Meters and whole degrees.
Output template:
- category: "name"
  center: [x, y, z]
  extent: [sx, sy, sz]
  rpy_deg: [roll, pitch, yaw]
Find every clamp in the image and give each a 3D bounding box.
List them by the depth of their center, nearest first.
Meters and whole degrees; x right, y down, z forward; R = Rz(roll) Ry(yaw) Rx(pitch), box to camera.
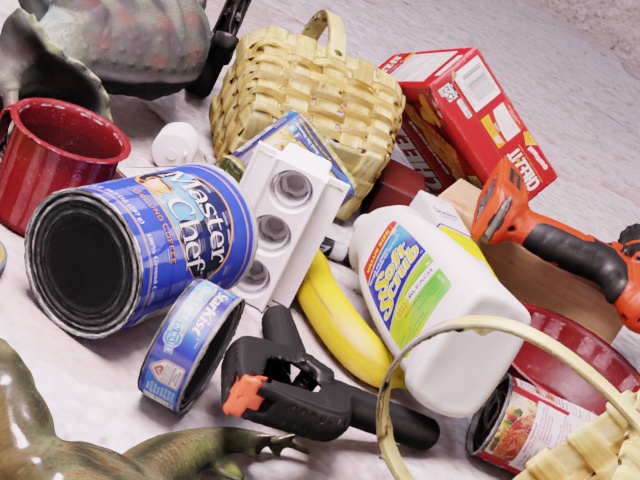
- category: "clamp"
  center: [-0.016, 0.093, 0.732]
  extent: [0.165, 0.036, 0.209]
  rpy_deg: [36, 10, 26]
- category: "clamp"
  center: [-0.109, -0.202, 1.136]
  extent: [0.039, 0.172, 0.120]
  rpy_deg: [25, 46, -6]

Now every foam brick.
- category: "foam brick"
  center: [0.077, -0.044, 1.124]
  extent: [0.051, 0.053, 0.078]
  rpy_deg: [24, 25, -6]

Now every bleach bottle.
- category: "bleach bottle"
  center: [0.073, 0.039, 0.860]
  extent: [0.068, 0.102, 0.251]
  rpy_deg: [28, 9, -24]

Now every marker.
- category: "marker"
  center: [-0.006, 0.001, 0.989]
  extent: [0.121, 0.020, 0.020]
  rpy_deg: [22, 25, -11]

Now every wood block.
- category: "wood block"
  center: [0.194, 0.037, 1.035]
  extent: [0.206, 0.090, 0.090]
  rpy_deg: [32, 25, 12]

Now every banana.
- category: "banana"
  center: [0.014, 0.061, 0.877]
  extent: [0.069, 0.037, 0.198]
  rpy_deg: [36, 13, -48]

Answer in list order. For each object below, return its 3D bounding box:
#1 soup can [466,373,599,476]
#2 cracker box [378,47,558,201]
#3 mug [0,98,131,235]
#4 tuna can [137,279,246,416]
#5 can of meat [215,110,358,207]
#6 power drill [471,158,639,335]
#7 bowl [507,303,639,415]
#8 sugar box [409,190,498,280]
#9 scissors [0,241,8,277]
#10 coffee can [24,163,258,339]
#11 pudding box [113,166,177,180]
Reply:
- category: "soup can"
  center: [0.171, 0.152, 0.808]
  extent: [0.102, 0.069, 0.068]
  rpy_deg: [26, 24, -4]
- category: "cracker box"
  center: [0.141, -0.120, 1.151]
  extent: [0.164, 0.072, 0.214]
  rpy_deg: [54, -10, -17]
- category: "mug"
  center: [-0.211, -0.058, 0.821]
  extent: [0.117, 0.082, 0.093]
  rpy_deg: [36, 26, 20]
- category: "tuna can"
  center: [-0.083, 0.069, 0.695]
  extent: [0.034, 0.086, 0.086]
  rpy_deg: [28, 24, 6]
- category: "can of meat"
  center: [-0.028, -0.054, 0.950]
  extent: [0.083, 0.058, 0.102]
  rpy_deg: [-39, 96, -21]
- category: "power drill"
  center: [0.234, -0.003, 0.971]
  extent: [0.187, 0.057, 0.184]
  rpy_deg: [27, 24, 2]
- category: "bowl"
  center: [0.202, 0.123, 0.913]
  extent: [0.162, 0.055, 0.162]
  rpy_deg: [22, 24, -11]
- category: "sugar box"
  center: [0.103, 0.040, 0.931]
  extent: [0.048, 0.093, 0.176]
  rpy_deg: [24, 24, -22]
- category: "scissors"
  center: [-0.222, 0.042, 0.693]
  extent: [0.096, 0.016, 0.202]
  rpy_deg: [-3, 38, -49]
- category: "coffee can"
  center: [-0.124, 0.004, 0.762]
  extent: [0.103, 0.103, 0.140]
  rpy_deg: [36, 26, 19]
- category: "pudding box"
  center: [-0.115, -0.025, 0.908]
  extent: [0.090, 0.039, 0.113]
  rpy_deg: [40, 25, 28]
